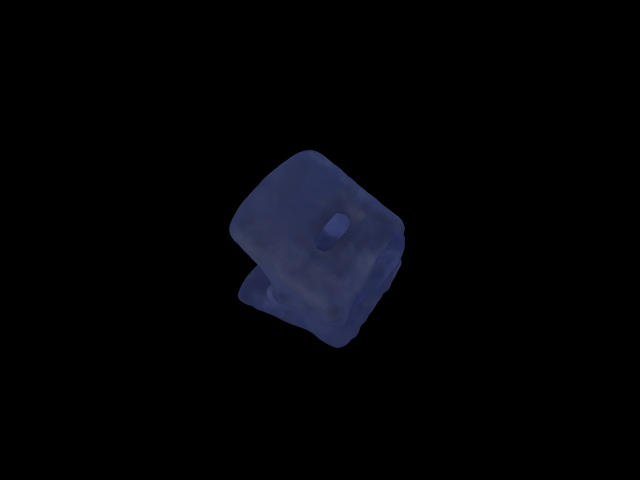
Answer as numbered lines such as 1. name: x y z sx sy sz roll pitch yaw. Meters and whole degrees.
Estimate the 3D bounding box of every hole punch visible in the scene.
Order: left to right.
1. hole punch: 0.004 0.001 0.400 0.100 0.091 0.109 22 49 21
